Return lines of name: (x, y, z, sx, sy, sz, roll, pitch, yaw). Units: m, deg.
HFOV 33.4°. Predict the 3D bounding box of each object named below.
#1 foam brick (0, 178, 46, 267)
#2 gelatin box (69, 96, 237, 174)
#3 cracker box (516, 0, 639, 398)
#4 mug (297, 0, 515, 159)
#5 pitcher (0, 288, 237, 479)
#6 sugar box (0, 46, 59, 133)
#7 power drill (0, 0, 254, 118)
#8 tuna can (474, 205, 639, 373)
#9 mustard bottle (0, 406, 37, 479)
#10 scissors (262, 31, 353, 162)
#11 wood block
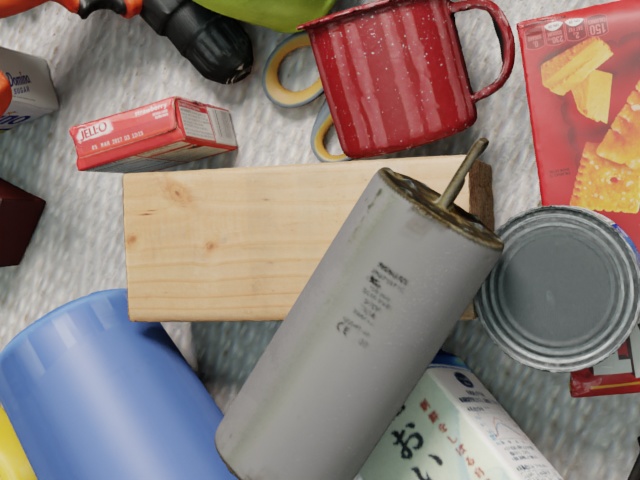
foam brick: (-0.241, -0.020, 0.734, 0.078, 0.051, 0.053, 26, 99, 15)
gelatin box: (-0.103, -0.064, 0.669, 0.073, 0.089, 0.030, -14, 87, 17)
cracker box: (0.204, -0.029, 0.582, 0.164, 0.072, 0.214, -8, 89, 18)
mug: (0.053, -0.098, 0.606, 0.117, 0.093, 0.081, -13, 100, 16)
pitcher: (-0.106, 0.161, 0.662, 0.149, 0.145, 0.243, -34, 77, 3)
sugar box: (-0.277, -0.081, 0.723, 0.176, 0.093, 0.048, -16, 87, 17)
power drill: (-0.154, -0.138, 0.654, 0.187, 0.057, 0.184, -38, 84, -30)
tuna can: (0.125, 0.024, 0.556, 0.086, 0.033, 0.086, 1, 93, 22)
mustard bottle: (-0.231, 0.157, 0.727, 0.192, 0.058, 0.096, 49, 122, 11)
scissors: (0.034, -0.145, 0.663, 0.096, 0.016, 0.202, 27, 99, 13)
wood block: (-0.004, 0.001, 0.639, 0.206, 0.090, 0.090, -2, 90, 17)
